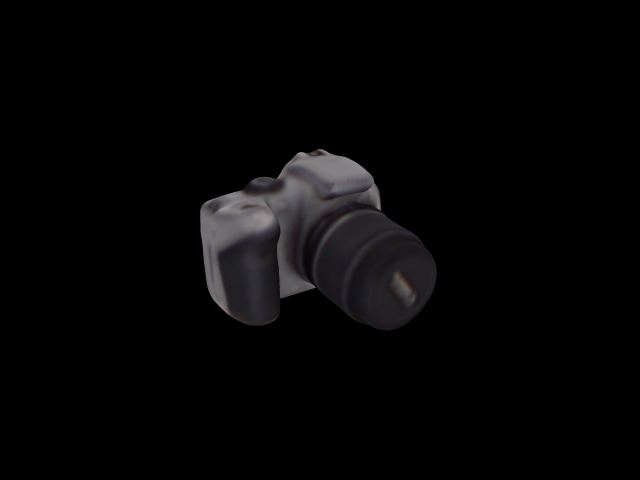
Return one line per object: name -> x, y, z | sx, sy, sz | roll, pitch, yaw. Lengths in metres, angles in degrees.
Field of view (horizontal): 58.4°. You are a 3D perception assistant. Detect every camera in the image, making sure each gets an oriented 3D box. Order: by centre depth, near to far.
camera -> 0.004, 0.001, 0.400 | 0.143, 0.101, 0.136 | -15, 30, -28
